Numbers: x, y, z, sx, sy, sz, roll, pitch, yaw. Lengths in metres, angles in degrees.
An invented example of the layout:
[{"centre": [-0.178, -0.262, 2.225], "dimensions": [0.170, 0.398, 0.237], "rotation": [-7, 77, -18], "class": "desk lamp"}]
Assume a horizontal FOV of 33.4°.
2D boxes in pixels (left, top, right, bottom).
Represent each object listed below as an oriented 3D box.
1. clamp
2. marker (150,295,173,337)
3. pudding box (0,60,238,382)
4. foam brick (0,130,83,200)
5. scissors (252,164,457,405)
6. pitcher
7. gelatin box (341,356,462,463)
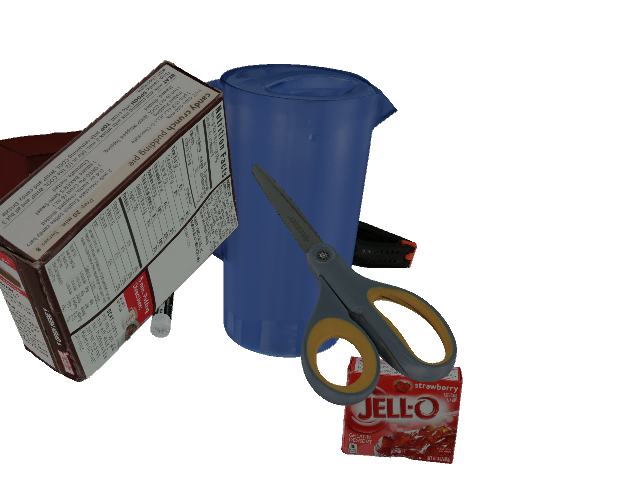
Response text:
[{"centre": [0.005, -0.002, 1.183], "dimensions": [0.210, 0.036, 0.164], "rotation": [15, 20, -5], "class": "clamp"}, {"centre": [-0.154, 0.051, 1.060], "dimensions": [0.020, 0.020, 0.121], "rotation": [0, 35, -3], "class": "marker"}, {"centre": [-0.084, -0.007, 0.451], "dimensions": [0.039, 0.113, 0.090], "rotation": [28, -32, 22], "class": "pudding box"}, {"centre": [-0.171, -0.041, 0.710], "dimensions": [0.078, 0.053, 0.051], "rotation": [-13, 25, -38], "class": "foam brick"}, {"centre": [-0.007, 0.027, 0.642], "dimensions": [0.096, 0.016, 0.202], "rotation": [-35, 56, -28], "class": "scissors"}, {"centre": [-0.036, -0.027, 0.926], "dimensions": [0.149, 0.243, 0.144], "rotation": [19, 25, 33], "class": "pitcher"}, {"centre": [0.063, 0.133, 0.835], "dimensions": [0.089, 0.073, 0.030], "rotation": [5, 20, 4], "class": "gelatin box"}]
